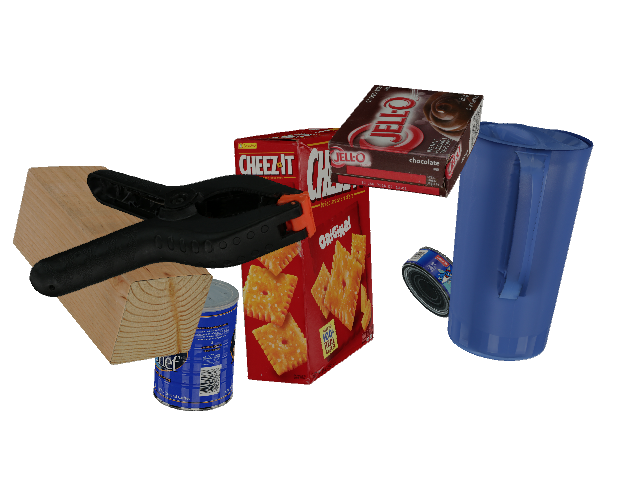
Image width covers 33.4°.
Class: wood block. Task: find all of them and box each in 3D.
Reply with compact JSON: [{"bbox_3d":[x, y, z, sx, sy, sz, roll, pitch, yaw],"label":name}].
[{"bbox_3d":[-0.203,0.017,1.021,0.090,0.091,0.206,-5,34,-42],"label":"wood block"}]

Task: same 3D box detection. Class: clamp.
[{"bbox_3d":[-0.092,-0.005,0.655,0.172,0.039,0.120,0,42,22],"label":"clamp"}]

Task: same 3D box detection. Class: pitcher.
[{"bbox_3d":[0.202,0.003,1.124,0.148,0.243,0.145,-9,22,-39],"label":"pitcher"}]

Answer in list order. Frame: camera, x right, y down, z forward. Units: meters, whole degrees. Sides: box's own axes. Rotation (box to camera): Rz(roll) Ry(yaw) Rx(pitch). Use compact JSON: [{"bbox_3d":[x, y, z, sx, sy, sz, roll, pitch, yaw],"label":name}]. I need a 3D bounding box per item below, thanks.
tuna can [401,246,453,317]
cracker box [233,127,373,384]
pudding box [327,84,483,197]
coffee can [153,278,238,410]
[{"bbox_3d":[0.139,0.051,1.289,0.033,0.086,0.086,-40,16,-20],"label":"tuna can"},{"bbox_3d":[-0.008,0.007,0.982,0.072,0.214,0.164,2,10,23],"label":"cracker box"},{"bbox_3d":[0.066,-0.077,0.798,0.090,0.039,0.113,9,31,18],"label":"pudding box"},{"bbox_3d":[-0.158,0.129,1.345,0.103,0.140,0.103,4,18,-2],"label":"coffee can"}]
